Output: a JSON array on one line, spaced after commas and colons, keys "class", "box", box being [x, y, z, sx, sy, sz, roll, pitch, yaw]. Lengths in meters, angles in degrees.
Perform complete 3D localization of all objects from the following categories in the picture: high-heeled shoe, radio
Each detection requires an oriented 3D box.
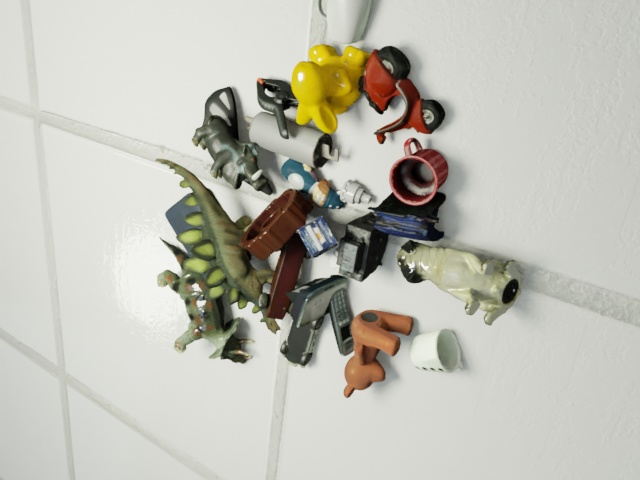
[{"class": "high-heeled shoe", "box": [-0.171, -0.225, 1.223, 0.249, 0.086, 0.145, 40, 96, -4]}, {"class": "radio", "box": [-0.281, -0.009, 1.356, 0.131, 0.073, 0.229, -35, 87, 36]}]

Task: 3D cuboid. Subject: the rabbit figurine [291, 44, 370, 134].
[{"class": "rabbit figurine", "box": [-0.001, -0.288, 1.004, 0.122, 0.173, 0.162, 24, 114, 21]}]

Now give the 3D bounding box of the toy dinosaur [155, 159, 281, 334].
[{"class": "toy dinosaur", "box": [-0.215, 0.012, 1.228, 0.105, 0.198, 0.471, -22, 95, 56]}]

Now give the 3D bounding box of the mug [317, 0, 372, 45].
[{"class": "mug", "box": [0.040, -0.420, 0.987, 0.110, 0.081, 0.107, 19, 125, 22]}]

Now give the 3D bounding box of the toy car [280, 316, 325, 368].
[{"class": "toy car", "box": [-0.041, 0.222, 1.286, 0.074, 0.056, 0.201, 26, 121, 17]}]

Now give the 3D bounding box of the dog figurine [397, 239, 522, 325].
[{"class": "dog figurine", "box": [0.255, 0.060, 0.996, 0.191, 0.172, 0.121, 28, 91, 50]}]

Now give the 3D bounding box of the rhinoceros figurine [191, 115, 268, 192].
[{"class": "rhinoceros figurine", "box": [-0.189, -0.179, 1.155, 0.112, 0.073, 0.190, -38, 86, 3]}]

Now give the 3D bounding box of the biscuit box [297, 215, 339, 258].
[{"class": "biscuit box", "box": [-0.002, -0.003, 1.094, 0.059, 0.202, 0.063, -30, 87, 1]}]

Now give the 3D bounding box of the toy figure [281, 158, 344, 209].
[{"class": "toy figure", "box": [-0.016, -0.114, 1.150, 0.154, 0.058, 0.064, 41, 163, 14]}]

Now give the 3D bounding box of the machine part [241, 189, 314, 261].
[{"class": "machine part", "box": [-0.094, -0.033, 1.149, 0.056, 0.179, 0.179, 44, 130, -18]}]

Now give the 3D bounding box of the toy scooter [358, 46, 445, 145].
[{"class": "toy scooter", "box": [0.131, -0.253, 0.990, 0.135, 0.075, 0.184, -37, 89, 39]}]

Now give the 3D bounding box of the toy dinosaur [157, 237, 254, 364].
[{"class": "toy dinosaur", "box": [-0.311, 0.160, 1.415, 0.192, 0.131, 0.404, -20, 90, 25]}]

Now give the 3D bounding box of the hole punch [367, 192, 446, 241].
[{"class": "hole punch", "box": [0.172, -0.035, 1.018, 0.142, 0.116, 0.092, 15, 122, 30]}]

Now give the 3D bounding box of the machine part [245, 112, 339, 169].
[{"class": "machine part", "box": [-0.062, -0.211, 1.132, 0.243, 0.079, 0.079, 24, 119, 24]}]

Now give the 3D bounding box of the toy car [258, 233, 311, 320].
[{"class": "toy car", "box": [-0.079, 0.080, 1.214, 0.053, 0.089, 0.202, 29, 105, 62]}]

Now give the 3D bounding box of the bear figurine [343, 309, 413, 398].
[{"class": "bear figurine", "box": [0.116, 0.252, 1.151, 0.132, 0.120, 0.195, 14, 115, 26]}]

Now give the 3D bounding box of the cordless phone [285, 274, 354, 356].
[{"class": "cordless phone", "box": [0.011, 0.178, 1.174, 0.089, 0.146, 0.184, -11, 97, 43]}]

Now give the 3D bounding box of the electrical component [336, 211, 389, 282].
[{"class": "electrical component", "box": [0.086, 0.016, 1.076, 0.058, 0.134, 0.114, 18, 117, 26]}]
